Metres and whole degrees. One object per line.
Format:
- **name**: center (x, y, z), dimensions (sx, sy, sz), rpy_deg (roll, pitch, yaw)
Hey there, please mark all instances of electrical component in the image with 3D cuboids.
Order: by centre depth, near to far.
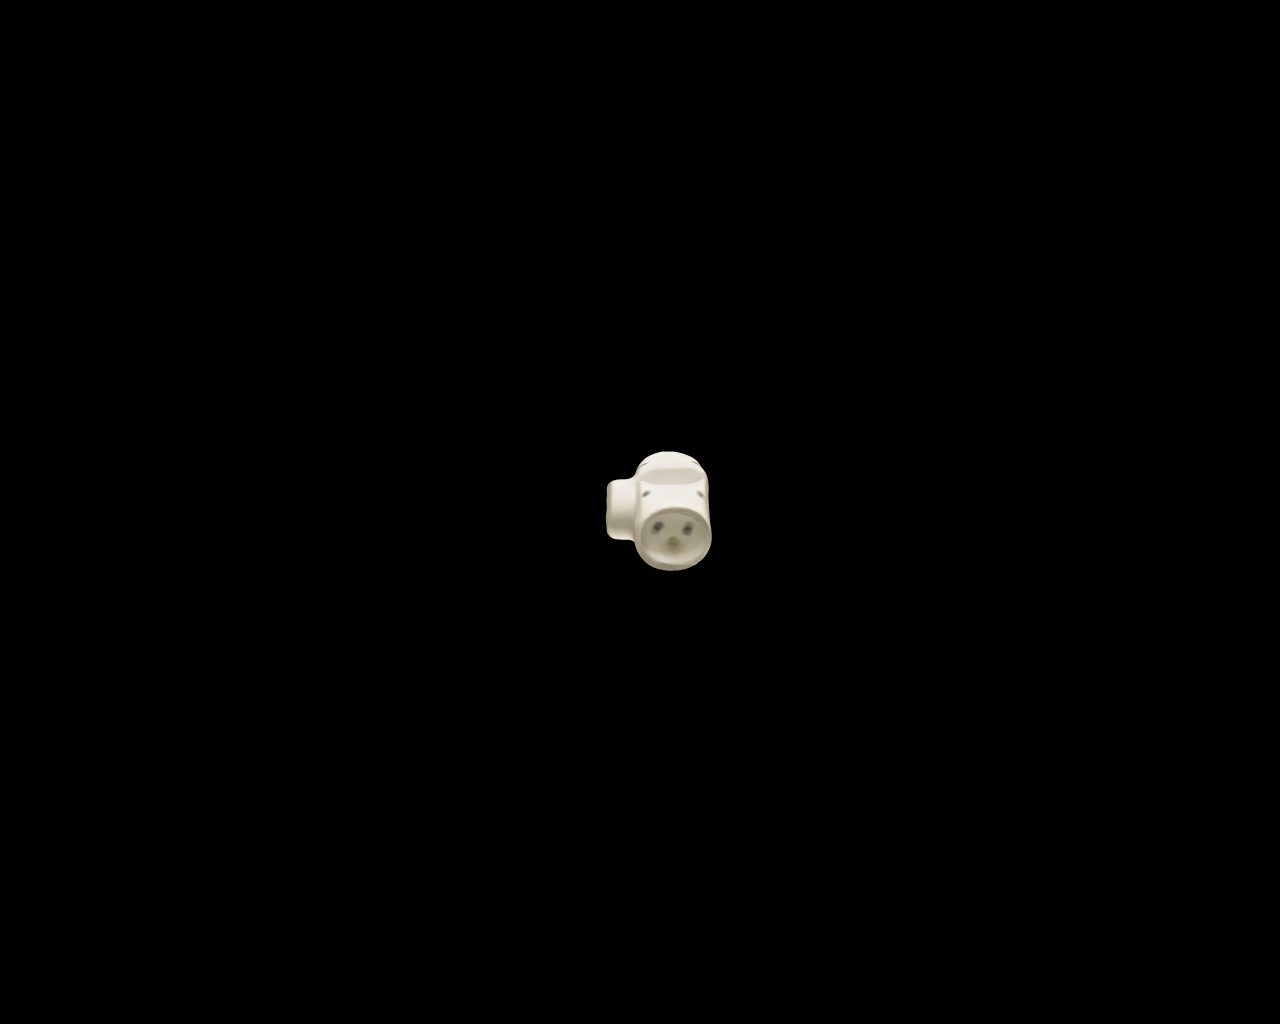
- **electrical component**: center (0.001, -0.003, 0.650), dimensions (0.079, 0.043, 0.077), rpy_deg (0, 29, 0)
